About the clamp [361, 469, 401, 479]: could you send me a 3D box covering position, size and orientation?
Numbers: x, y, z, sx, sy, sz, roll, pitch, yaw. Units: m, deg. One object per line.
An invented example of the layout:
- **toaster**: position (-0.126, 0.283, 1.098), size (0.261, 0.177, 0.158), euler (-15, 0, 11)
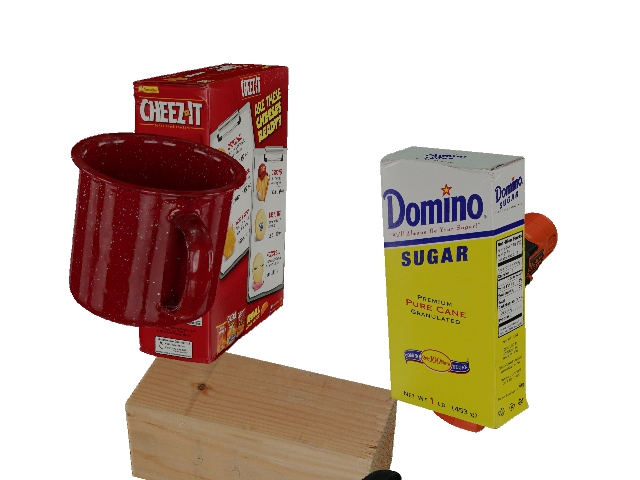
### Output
- **clamp**: position (-0.031, 0.203, 0.634), size (0.210, 0.036, 0.164), euler (-5, 28, 1)

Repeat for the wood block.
- **wood block**: position (-0.047, 0.162, 0.894), size (0.206, 0.090, 0.090), euler (12, 36, 14)

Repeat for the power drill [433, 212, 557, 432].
- **power drill**: position (0.154, 0.080, 0.984), size (0.057, 0.188, 0.184), euler (24, 32, 27)

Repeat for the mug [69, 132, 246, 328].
- **mug**: position (-0.086, 0.000, 0.569), size (0.093, 0.081, 0.117), euler (-3, 26, -32)

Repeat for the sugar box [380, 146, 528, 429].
- **sugar box**: position (0.089, 0.029, 0.714), size (0.094, 0.176, 0.048), euler (9, 22, 42)

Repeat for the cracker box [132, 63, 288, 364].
- **cracker box**: position (-0.086, -0.029, 0.860), size (0.072, 0.214, 0.164), euler (6, 15, 18)
